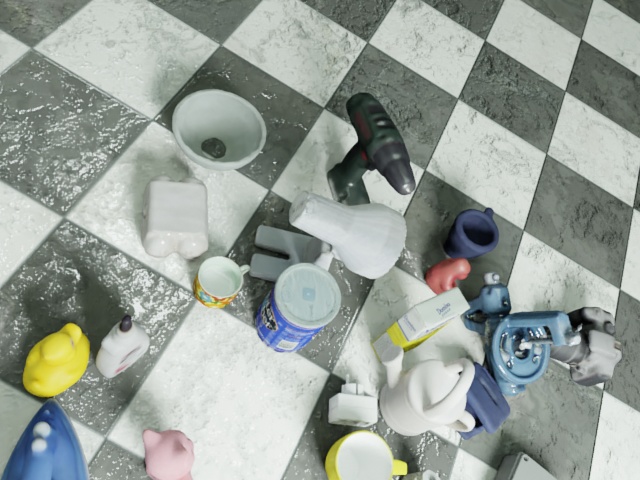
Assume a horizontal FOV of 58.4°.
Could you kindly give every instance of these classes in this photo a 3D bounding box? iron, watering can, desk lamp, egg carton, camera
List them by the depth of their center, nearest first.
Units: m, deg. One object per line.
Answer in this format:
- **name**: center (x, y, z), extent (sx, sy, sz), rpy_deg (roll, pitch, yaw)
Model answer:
- **iron**: center (-0.337, 0.308, 0.685), extent (0.119, 0.141, 0.258), rpy_deg (1, 64, -20)
- **watering can**: center (0.167, 0.233, 0.882), extent (0.173, 0.194, 0.101), rpy_deg (19, 59, -10)
- **desk lamp**: center (0.009, 0.003, 0.931), extent (0.203, 0.213, 0.118), rpy_deg (13, 60, -13)
- **egg carton**: center (-0.238, -0.038, 0.945), extent (0.107, 0.069, 0.150), rpy_deg (2, 63, -19)
- **camera**: center (0.488, 0.186, 1.083), extent (0.137, 0.100, 0.143), rpy_deg (21, 59, -9)

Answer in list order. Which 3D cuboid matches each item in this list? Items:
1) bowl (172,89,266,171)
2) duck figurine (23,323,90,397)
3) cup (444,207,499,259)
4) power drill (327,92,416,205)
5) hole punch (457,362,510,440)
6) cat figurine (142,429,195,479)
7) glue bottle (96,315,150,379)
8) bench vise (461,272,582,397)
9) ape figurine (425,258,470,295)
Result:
- **bowl**: center (-0.185, -0.186, 1.038), extent (0.168, 0.074, 0.167), rpy_deg (9, 61, -16)
- **duck figurine**: center (-0.362, 0.160, 0.785), extent (0.077, 0.086, 0.105), rpy_deg (31, 57, -3)
- **cup**: center (0.289, -0.009, 1.113), extent (0.091, 0.095, 0.118), rpy_deg (39, 57, 2)
- **power drill**: center (0.088, -0.138, 1.037), extent (0.076, 0.208, 0.229), rpy_deg (-8, 67, -23)
- **hole punch**: center (0.266, 0.264, 0.965), extent (0.101, 0.091, 0.108), rpy_deg (-26, 75, -29)
- **cat figurine**: center (-0.190, 0.307, 0.755), extent (0.067, 0.117, 0.127), rpy_deg (-18, 71, -27)
- **glue bottle**: center (-0.267, 0.137, 0.781), extent (0.037, 0.173, 0.078), rpy_deg (43, 58, 5)
- **bench vise**: center (0.330, 0.147, 0.973), extent (0.122, 0.219, 0.207), rpy_deg (-25, 74, -29)
- **ape figurine**: center (0.244, 0.063, 1.060), extent (0.076, 0.092, 0.078), rpy_deg (27, 58, -5)
